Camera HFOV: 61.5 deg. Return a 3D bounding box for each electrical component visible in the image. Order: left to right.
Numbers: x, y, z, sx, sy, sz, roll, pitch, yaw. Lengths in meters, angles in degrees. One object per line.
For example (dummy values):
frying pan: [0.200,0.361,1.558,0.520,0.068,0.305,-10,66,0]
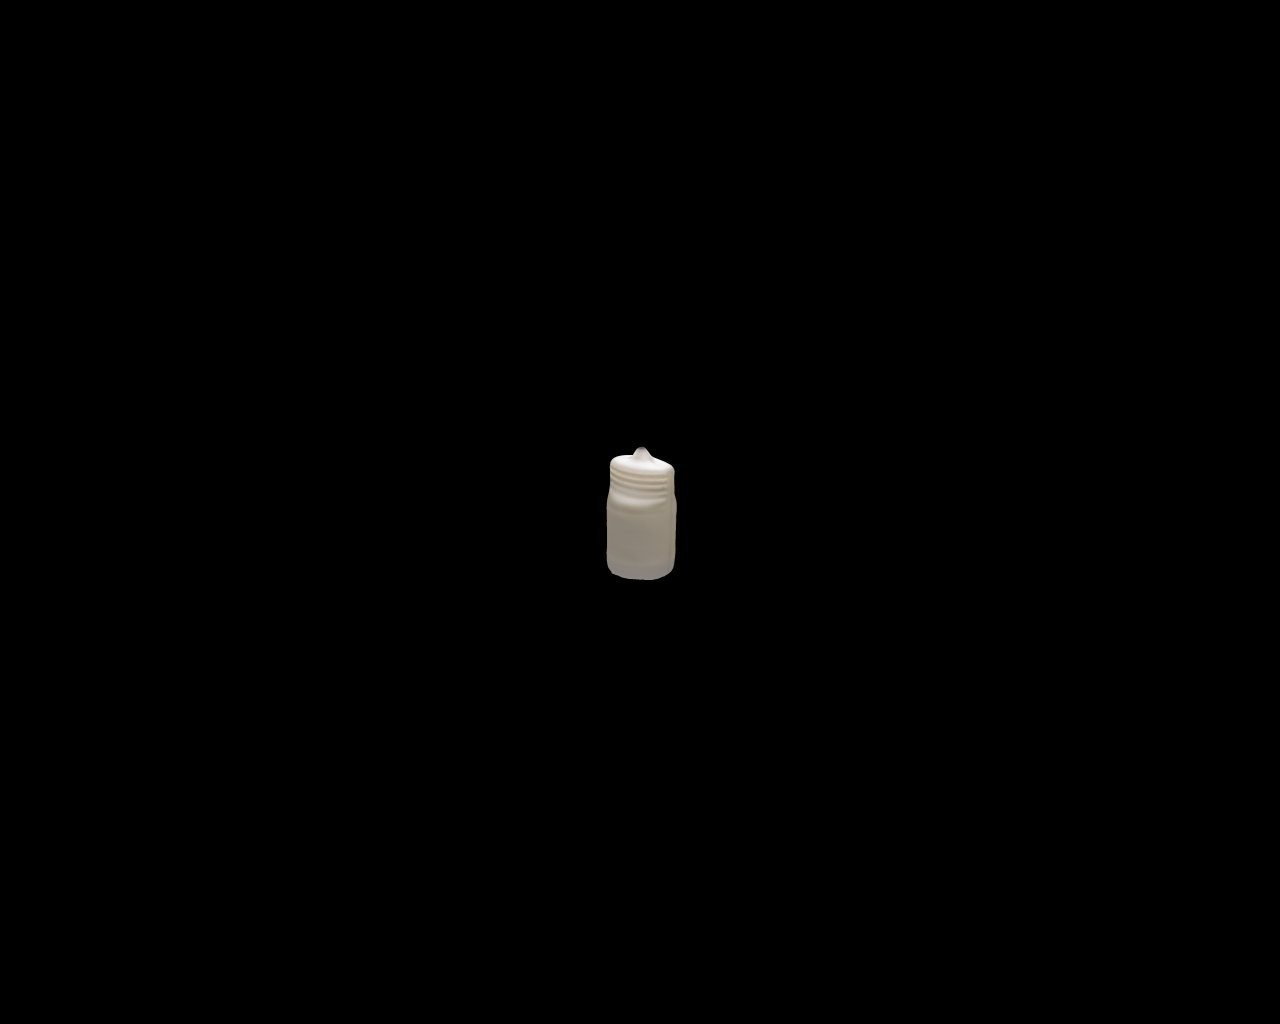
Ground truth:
electrical component: [0.001,-0.003,0.650,0.043,0.080,0.043,0,22,0]
